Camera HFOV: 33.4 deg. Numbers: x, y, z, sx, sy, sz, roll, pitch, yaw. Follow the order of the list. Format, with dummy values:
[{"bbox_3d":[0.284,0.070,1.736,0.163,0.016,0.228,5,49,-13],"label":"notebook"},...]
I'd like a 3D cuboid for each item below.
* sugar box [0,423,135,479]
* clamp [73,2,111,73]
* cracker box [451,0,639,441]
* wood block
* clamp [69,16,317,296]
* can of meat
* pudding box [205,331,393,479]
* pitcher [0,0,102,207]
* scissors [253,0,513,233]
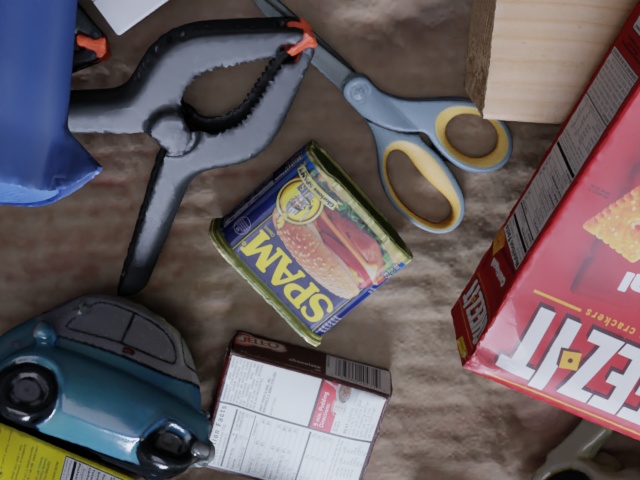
[{"bbox_3d":[-0.175,0.161,0.675,0.094,0.048,0.176,-12,148,36],"label":"sugar box"},{"bbox_3d":[-0.209,-0.144,0.631,0.171,0.039,0.120,5,103,-7],"label":"clamp"},{"bbox_3d":[0.193,0.003,0.569,0.164,0.072,0.214,23,116,-9],"label":"cracker box"},{"bbox_3d":[0.193,-0.115,0.606,0.206,0.091,0.090,4,109,0],"label":"wood block"},{"bbox_3d":[-0.088,-0.061,0.647,0.210,0.036,0.164,-26,124,7],"label":"clamp"},{"bbox_3d":[-0.004,0.001,0.668,0.084,0.057,0.102,-41,104,10],"label":"can of meat"},{"bbox_3d":[-0.017,0.120,0.718,0.113,0.039,0.090,16,109,-2],"label":"pudding box"},{"bbox_3d":[-0.195,-0.142,0.545,0.145,0.149,0.243,2,83,35],"label":"pitcher"},{"bbox_3d":[0.044,-0.096,0.655,0.096,0.016,0.201,-30,106,9],"label":"scissors"}]
